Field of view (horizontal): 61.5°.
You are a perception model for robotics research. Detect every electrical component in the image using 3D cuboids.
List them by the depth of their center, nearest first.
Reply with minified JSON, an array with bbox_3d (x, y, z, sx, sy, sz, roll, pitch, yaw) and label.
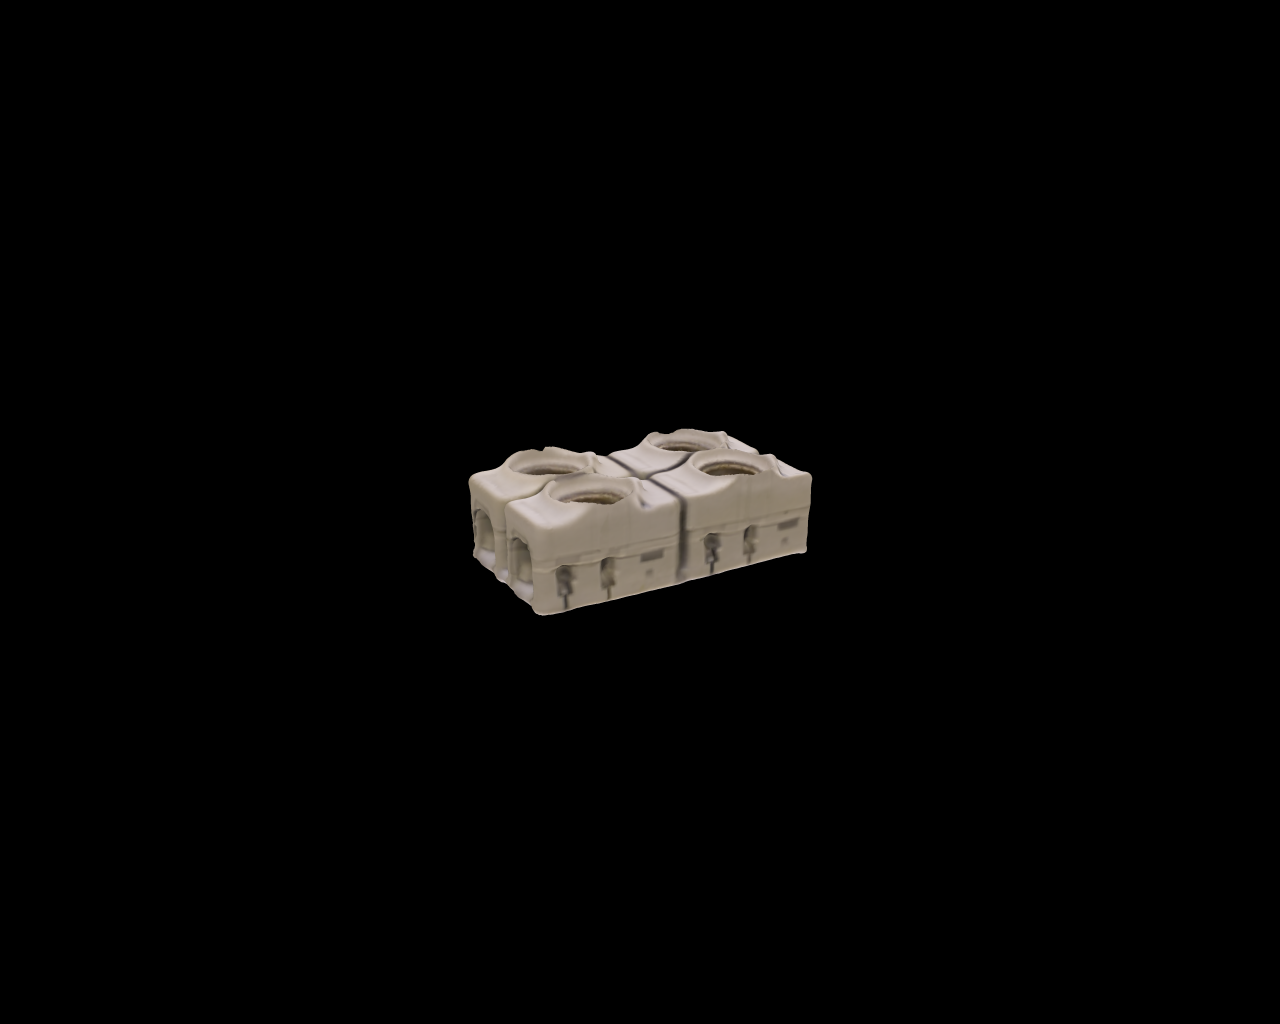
[{"bbox_3d":[0.001,-0.003,0.650,0.186,0.060,0.105,-11,23,-27],"label":"electrical component"}]
